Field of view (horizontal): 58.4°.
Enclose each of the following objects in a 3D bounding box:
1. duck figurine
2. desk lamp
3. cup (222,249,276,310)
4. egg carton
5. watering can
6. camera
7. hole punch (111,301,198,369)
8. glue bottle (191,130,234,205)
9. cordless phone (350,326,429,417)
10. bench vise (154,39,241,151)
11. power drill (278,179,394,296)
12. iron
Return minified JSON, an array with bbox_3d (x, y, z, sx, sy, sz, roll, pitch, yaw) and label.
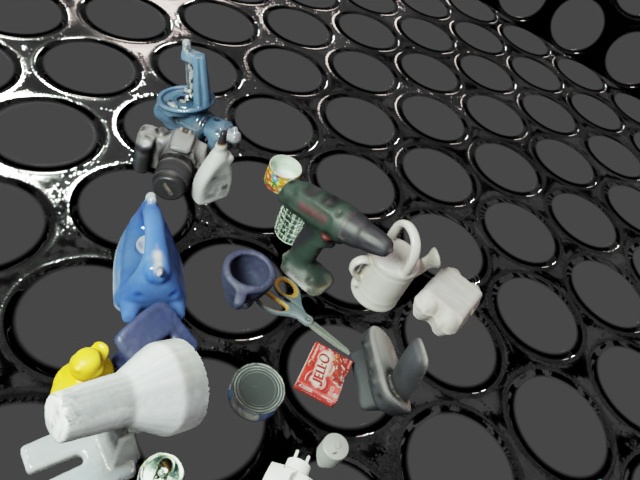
[{"bbox_3d":[-0.333,0.190,0.806,0.077,0.086,0.105,28,45,2],"label":"duck figurine"},{"bbox_3d":[-0.256,0.228,0.715,0.204,0.213,0.117,-17,59,-35],"label":"desk lamp"},{"bbox_3d":[-0.132,0.087,0.981,0.092,0.095,0.118,19,45,-7],"label":"cup"},{"bbox_3d":[0.254,0.122,1.140,0.107,0.069,0.151,39,46,13],"label":"egg carton"},{"bbox_3d":[0.143,0.040,1.076,0.173,0.194,0.100,-19,60,-36],"label":"watering can"},{"bbox_3d":[-0.297,-0.155,1.121,0.143,0.100,0.137,15,46,-11],"label":"camera"},{"bbox_3d":[-0.244,0.162,0.867,0.101,0.091,0.109,36,46,10],"label":"hole punch"},{"bbox_3d":[-0.199,-0.143,1.103,0.078,0.173,0.037,-20,61,-36],"label":"glue bottle"},{"bbox_3d":[0.127,0.192,0.938,0.094,0.185,0.147,2,50,-22],"label":"cordless phone"},{"bbox_3d":[-0.240,-0.291,1.185,0.207,0.219,0.121,24,45,-2],"label":"bench vise"},{"bbox_3d":[0.010,0.004,1.039,0.229,0.208,0.076,40,47,13],"label":"power drill"},{"bbox_3d":[-0.282,0.006,0.955,0.119,0.141,0.258,0,50,-24],"label":"iron"}]
